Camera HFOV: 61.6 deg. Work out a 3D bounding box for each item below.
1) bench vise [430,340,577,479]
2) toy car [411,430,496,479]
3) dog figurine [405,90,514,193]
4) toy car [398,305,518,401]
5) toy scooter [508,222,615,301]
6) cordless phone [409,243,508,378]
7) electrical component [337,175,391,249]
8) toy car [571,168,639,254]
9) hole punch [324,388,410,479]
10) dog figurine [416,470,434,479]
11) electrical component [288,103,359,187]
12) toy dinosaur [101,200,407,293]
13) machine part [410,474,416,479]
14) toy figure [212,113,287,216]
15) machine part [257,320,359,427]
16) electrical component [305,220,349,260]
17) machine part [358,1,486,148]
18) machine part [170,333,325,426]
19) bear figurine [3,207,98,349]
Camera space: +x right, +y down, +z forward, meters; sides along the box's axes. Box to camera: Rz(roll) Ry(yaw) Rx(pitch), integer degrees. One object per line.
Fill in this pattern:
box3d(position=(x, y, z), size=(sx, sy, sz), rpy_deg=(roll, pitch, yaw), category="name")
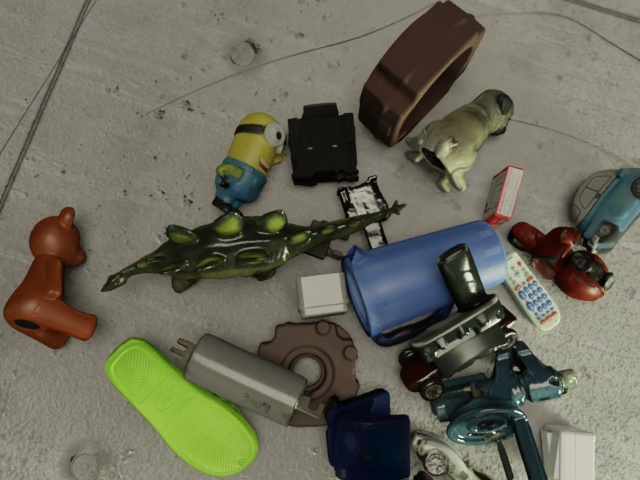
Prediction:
box3d(position=(0.285, 0.276, 0.793), size=(0.224, 0.128, 0.241), rpy_deg=(-9, 46, 5), category="bench vise")
box3d(position=(0.223, 0.362, 0.825), size=(0.202, 0.073, 0.056), rpy_deg=(39, 86, 4), category="toy car")
box3d(position=(0.243, -0.184, 0.863), size=(0.121, 0.172, 0.190), rpy_deg=(44, 91, -6), category="dog figurine")
box3d(position=(0.217, 0.173, 0.844), size=(0.202, 0.089, 0.053), rpy_deg=(-33, 121, -3), category="toy car")
box3d(position=(0.392, 0.029, 0.847), size=(0.184, 0.135, 0.075), rpy_deg=(38, 81, 3), category="toy scooter")
box3d(position=(0.181, 0.097, 0.762), size=(0.147, 0.184, 0.089), rpy_deg=(-31, 39, 2), category="cordless phone")
box3d(position=(0.080, -0.042, 0.896), size=(0.075, 0.047, 0.119), rpy_deg=(-22, 83, -3), category="electrical component")
box3d(position=(0.473, -0.058, 0.886), size=(0.161, 0.109, 0.103), rpy_deg=(-49, 62, 4), category="toy car")
box3d(position=(0.073, 0.297, 0.796), size=(0.116, 0.092, 0.142), rpy_deg=(-11, 112, -22), category="hole punch")
box3d(position=(0.192, 0.451, 0.776), size=(0.108, 0.191, 0.219), rpy_deg=(-35, 68, -20), category="dog figurine")
box3d(position=(0.005, -0.162, 0.902), size=(0.115, 0.058, 0.134), rpy_deg=(-6, 76, 1), category="electrical component")
box3d(position=(-0.108, 0.010, 0.812), size=(0.472, 0.198, 0.105), rpy_deg=(-16, 86, -1), category="toy dinosaur")
box3d(position=(0.098, 0.387, 0.825), size=(0.139, 0.084, 0.039), rpy_deg=(-4, 54, -10), category="machine part")
box3d(position=(-0.122, -0.127, 0.891), size=(0.089, 0.082, 0.180), rpy_deg=(29, 84, 2), category="toy figure")
box3d(position=(-0.020, 0.210, 0.854), size=(0.179, 0.056, 0.179), rpy_deg=(0, 82, 1), category="machine part")
box3d(position=(-0.002, -0.003, 0.902), size=(0.094, 0.021, 0.063), rpy_deg=(19, 82, 3), category="electrical component")
box3d(position=(0.153, -0.259, 0.852), size=(0.087, 0.201, 0.201), rpy_deg=(44, 84, 7), category="machine part")
box3d(position=(-0.109, 0.205, 0.791), size=(0.243, 0.079, 0.079), rpy_deg=(24, 82, 6), category="machine part")
box3d(position=(-0.416, 0.056, 0.856), size=(0.120, 0.131, 0.196), rpy_deg=(-21, 47, 29), category="bear figurine")
